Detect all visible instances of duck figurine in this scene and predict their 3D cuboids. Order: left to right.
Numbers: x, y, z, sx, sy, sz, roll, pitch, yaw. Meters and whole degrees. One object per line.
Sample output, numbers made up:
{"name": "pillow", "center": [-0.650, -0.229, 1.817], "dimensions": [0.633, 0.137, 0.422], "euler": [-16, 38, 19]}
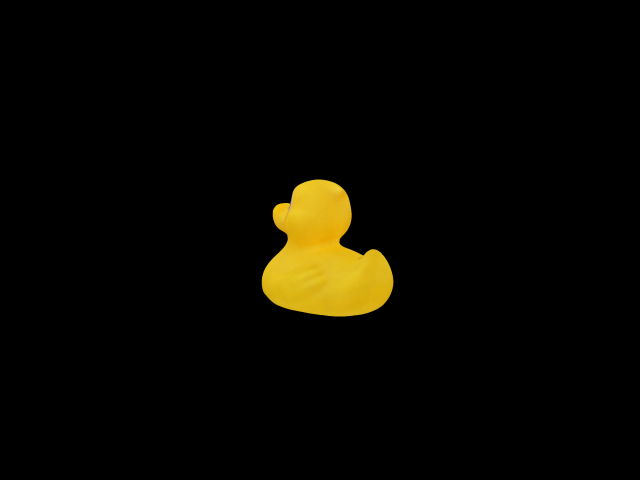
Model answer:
{"name": "duck figurine", "center": [0.004, 0.001, 0.400], "dimensions": [0.104, 0.086, 0.078], "euler": [11, 17, 42]}
